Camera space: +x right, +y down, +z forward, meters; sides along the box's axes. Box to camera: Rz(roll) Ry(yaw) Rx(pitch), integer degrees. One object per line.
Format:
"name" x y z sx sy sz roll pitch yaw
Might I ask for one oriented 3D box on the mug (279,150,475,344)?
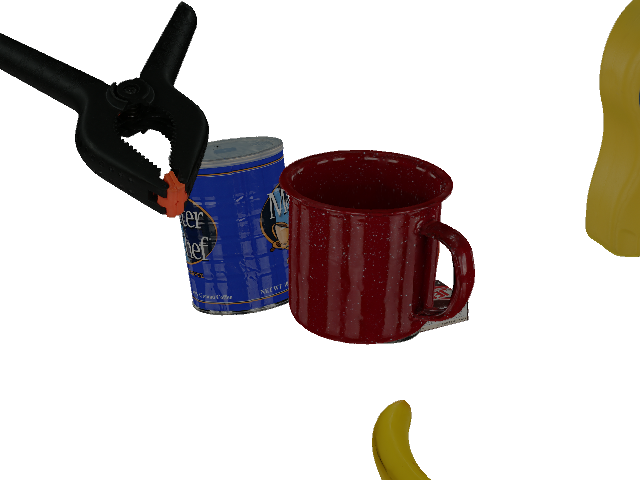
"mug" 0.033 0.007 0.578 0.117 0.081 0.093 19 30 35

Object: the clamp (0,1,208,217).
"clamp" -0.132 -0.103 0.783 0.164 0.210 0.036 -21 -35 -24

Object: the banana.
"banana" 0.086 0.217 1.049 0.069 0.037 0.198 9 22 -21

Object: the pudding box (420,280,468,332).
"pudding box" 0.147 0.098 1.565 0.113 0.039 0.090 -14 21 -19

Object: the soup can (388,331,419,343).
"soup can" 0.047 0.017 0.795 0.068 0.102 0.068 3 22 -1

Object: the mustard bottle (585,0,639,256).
"mustard bottle" 0.208 -0.088 0.621 0.096 0.192 0.058 -12 29 -16

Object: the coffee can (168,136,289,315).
"coffee can" -0.076 -0.015 0.966 0.103 0.140 0.103 -7 15 2
